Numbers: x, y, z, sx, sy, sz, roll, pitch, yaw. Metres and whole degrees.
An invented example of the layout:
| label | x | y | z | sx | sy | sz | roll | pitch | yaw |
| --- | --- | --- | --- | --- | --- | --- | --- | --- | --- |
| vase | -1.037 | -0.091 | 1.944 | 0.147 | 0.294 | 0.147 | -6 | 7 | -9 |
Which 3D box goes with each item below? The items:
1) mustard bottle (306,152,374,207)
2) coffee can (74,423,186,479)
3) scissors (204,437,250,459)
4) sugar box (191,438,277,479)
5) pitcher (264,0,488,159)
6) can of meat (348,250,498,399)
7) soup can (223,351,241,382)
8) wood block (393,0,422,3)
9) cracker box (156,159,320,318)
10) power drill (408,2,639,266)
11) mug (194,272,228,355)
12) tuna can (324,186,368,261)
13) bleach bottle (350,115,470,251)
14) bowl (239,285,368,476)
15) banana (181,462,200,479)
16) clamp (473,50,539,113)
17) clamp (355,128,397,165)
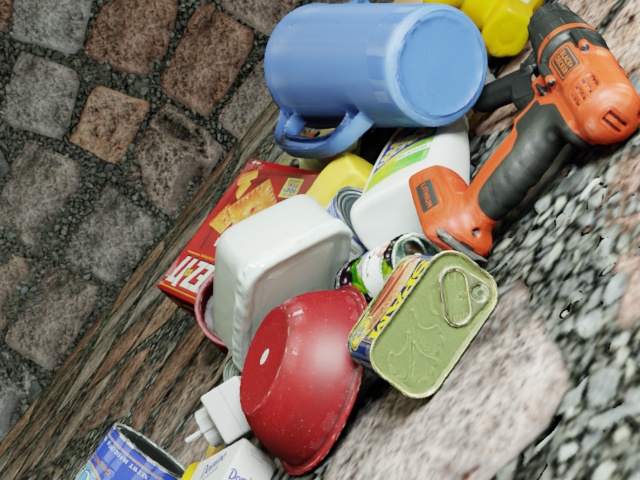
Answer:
| label | x | y | z | sx | sy | sz | roll | pitch | yaw |
| --- | --- | --- | --- | --- | --- | --- | --- | --- | --- |
| mustard bottle | -0.007 | 0.001 | 1.080 | 0.192 | 0.096 | 0.058 | -43 | 43 | 20 |
| coffee can | -0.208 | 0.271 | 1.076 | 0.140 | 0.102 | 0.103 | -53 | 12 | -6 |
| scissors | -0.095 | 0.183 | 1.115 | 0.096 | 0.016 | 0.202 | -53 | 12 | -5 |
| sugar box | -0.104 | 0.254 | 0.876 | 0.094 | 0.048 | 0.176 | -38 | 15 | 49 |
| pitcher | 0.047 | -0.159 | 1.033 | 0.144 | 0.149 | 0.243 | -14 | 14 | -24 |
| can of meat | 0.070 | 0.057 | 0.765 | 0.102 | 0.057 | 0.084 | -54 | 10 | -7 |
| soup can | -0.056 | 0.111 | 1.054 | 0.069 | 0.068 | 0.102 | -48 | 13 | 21 |
| wood block | 0.150 | -0.284 | 1.366 | 0.090 | 0.090 | 0.206 | -57 | 13 | -16 |
| cracker box | -0.083 | 0.006 | 1.313 | 0.164 | 0.072 | 0.213 | 17 | 67 | 51 |
| power drill | 0.148 | -0.084 | 0.814 | 0.188 | 0.057 | 0.184 | -49 | 23 | 24 |
| mug | -0.075 | 0.079 | 1.167 | 0.117 | 0.093 | 0.081 | -18 | -18 | -6 |
| tuna can | 0.040 | -0.007 | 0.989 | 0.034 | 0.086 | 0.086 | -48 | 12 | 31 |
| bleach bottle | 0.093 | -0.074 | 1.018 | 0.103 | 0.068 | 0.250 | -29 | 18 | 20 |
| bowl | -0.022 | 0.105 | 0.864 | 0.162 | 0.055 | 0.162 | -54 | 24 | 37 |
| banana | -0.133 | 0.271 | 0.966 | 0.070 | 0.037 | 0.197 | -64 | 0 | 44 |
| clamp | 0.187 | -0.141 | 0.935 | 0.120 | 0.039 | 0.171 | -50 | 12 | 18 |
| clamp | 0.049 | -0.071 | 1.173 | 0.165 | 0.036 | 0.210 | 143 | 148 | -76 |
